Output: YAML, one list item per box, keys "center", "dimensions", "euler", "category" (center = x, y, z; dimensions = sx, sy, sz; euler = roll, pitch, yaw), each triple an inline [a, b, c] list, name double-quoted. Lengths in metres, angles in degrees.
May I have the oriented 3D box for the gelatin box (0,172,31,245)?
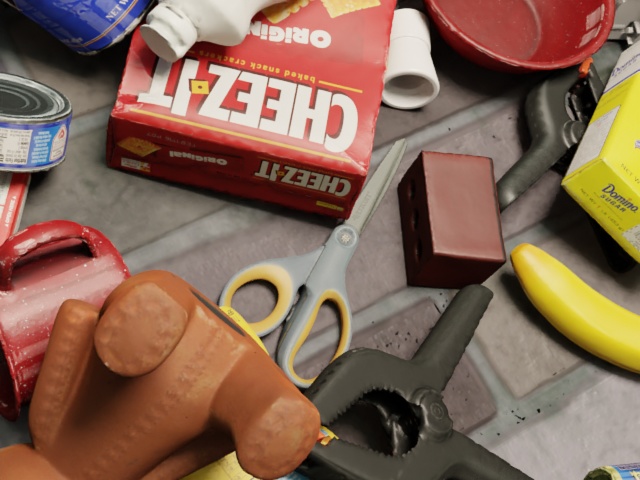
- center: [-0.223, -0.020, 0.632]
  dimensions: [0.089, 0.030, 0.073]
  euler: [12, 63, -9]
  category: "gelatin box"

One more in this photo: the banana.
- center: [0.217, 0.056, 0.721]
  dimensions: [0.197, 0.037, 0.069]
  euler: [12, 82, -7]
  category: "banana"

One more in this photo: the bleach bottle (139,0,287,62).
- center: [-0.015, -0.200, 0.670]
  dimensions: [0.102, 0.068, 0.250]
  euler: [43, 69, -10]
  category: "bleach bottle"

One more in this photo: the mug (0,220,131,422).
- center: [-0.149, 0.033, 0.584]
  dimensions: [0.081, 0.117, 0.093]
  euler: [-23, 53, -30]
  category: "mug"

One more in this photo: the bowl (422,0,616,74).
- center: [0.137, -0.182, 0.803]
  dimensions: [0.162, 0.055, 0.162]
  euler: [7, 63, -14]
  category: "bowl"

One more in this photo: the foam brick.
- center: [0.086, -0.012, 0.710]
  dimensions: [0.051, 0.053, 0.078]
  euler: [4, 63, -16]
  category: "foam brick"

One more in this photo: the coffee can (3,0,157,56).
- center: [-0.173, -0.193, 0.651]
  dimensions: [0.140, 0.103, 0.103]
  euler: [34, 53, -40]
  category: "coffee can"

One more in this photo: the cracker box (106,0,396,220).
- center: [-0.037, -0.136, 0.713]
  dimensions: [0.164, 0.072, 0.213]
  euler: [12, 62, -4]
  category: "cracker box"

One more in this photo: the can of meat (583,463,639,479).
- center: [0.215, 0.185, 0.655]
  dimensions: [0.083, 0.057, 0.102]
  euler: [-2, 66, -16]
  category: "can of meat"

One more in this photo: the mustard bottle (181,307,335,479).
- center: [-0.031, 0.136, 0.601]
  dimensions: [0.096, 0.058, 0.192]
  euler: [-34, 79, -32]
  category: "mustard bottle"

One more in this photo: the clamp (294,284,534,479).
- center: [0.058, 0.097, 0.631]
  dimensions: [0.209, 0.036, 0.164]
  euler: [7, 58, -37]
  category: "clamp"

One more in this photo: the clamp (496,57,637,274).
- center: [0.171, -0.065, 0.766]
  dimensions: [0.120, 0.039, 0.171]
  euler: [19, 55, -26]
  category: "clamp"

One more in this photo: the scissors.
- center: [-0.005, 0.001, 0.697]
  dimensions: [0.096, 0.016, 0.201]
  euler: [19, 61, -8]
  category: "scissors"

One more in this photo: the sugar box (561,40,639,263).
- center: [0.238, -0.068, 0.758]
  dimensions: [0.093, 0.048, 0.176]
  euler: [43, 50, -11]
  category: "sugar box"

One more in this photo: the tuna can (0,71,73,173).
- center: [-0.192, -0.072, 0.637]
  dimensions: [0.086, 0.034, 0.086]
  euler: [14, 23, -6]
  category: "tuna can"
